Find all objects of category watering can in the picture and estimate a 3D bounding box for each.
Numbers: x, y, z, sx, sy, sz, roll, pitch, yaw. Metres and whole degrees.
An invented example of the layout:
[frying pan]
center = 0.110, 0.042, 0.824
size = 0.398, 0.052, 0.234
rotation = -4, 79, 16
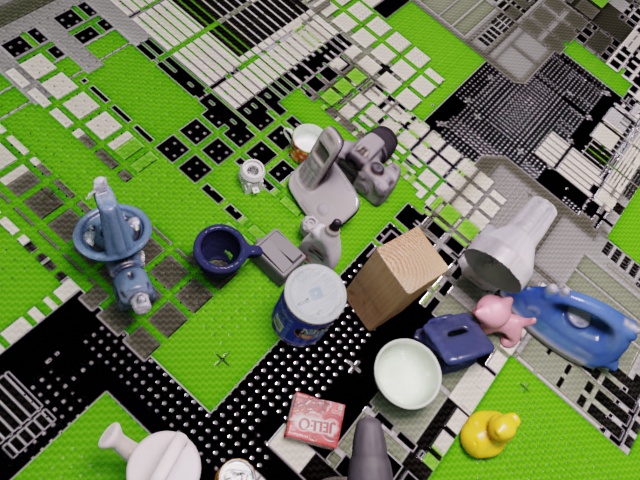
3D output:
[watering can]
center = -0.223, 0.316, 0.790
size = 0.173, 0.194, 0.101
rotation = 11, 62, -9

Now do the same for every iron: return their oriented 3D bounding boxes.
[iron]
center = 0.486, 0.142, 1.093
size = 0.258, 0.141, 0.119
rotation = 29, 61, 0

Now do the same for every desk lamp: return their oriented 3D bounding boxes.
[desk lamp]
center = 0.345, 0.017, 1.075
size = 0.118, 0.213, 0.203
rotation = 40, 62, 7

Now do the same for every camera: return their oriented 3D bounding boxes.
[camera]
center = 0.114, -0.169, 1.168
size = 0.143, 0.100, 0.137
rotation = 41, 62, 7

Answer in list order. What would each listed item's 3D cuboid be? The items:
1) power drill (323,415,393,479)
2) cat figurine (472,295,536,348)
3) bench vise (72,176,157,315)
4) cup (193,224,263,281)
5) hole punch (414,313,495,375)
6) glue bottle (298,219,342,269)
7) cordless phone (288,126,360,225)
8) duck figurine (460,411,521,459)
[power drill]
center = 0.052, 0.384, 0.823
size = 0.076, 0.208, 0.229
rotation = 1, 64, -14
[cat figurine]
center = 0.337, 0.142, 1.067
size = 0.128, 0.117, 0.067
rotation = 17, 62, -6
[bench vise]
center = -0.305, 0.005, 0.904
size = 0.207, 0.219, 0.122
rotation = 46, 63, 9
[cup]
center = -0.163, 0.031, 1.001
size = 0.118, 0.095, 0.091
rotation = 1, 65, -14
[hole punch]
center = 0.242, 0.182, 1.038
size = 0.109, 0.091, 0.101
rotation = -12, 68, -20
[glue bottle]
center = 0.009, 0.004, 1.015
size = 0.078, 0.173, 0.037
rotation = 35, 61, 4
[cordless phone]
center = 0.020, -0.113, 1.068
size = 0.094, 0.185, 0.147
rotation = -31, 76, -25
[duck figurine]
center = 0.298, 0.330, 0.984
size = 0.105, 0.086, 0.077
rotation = -22, 72, -23
